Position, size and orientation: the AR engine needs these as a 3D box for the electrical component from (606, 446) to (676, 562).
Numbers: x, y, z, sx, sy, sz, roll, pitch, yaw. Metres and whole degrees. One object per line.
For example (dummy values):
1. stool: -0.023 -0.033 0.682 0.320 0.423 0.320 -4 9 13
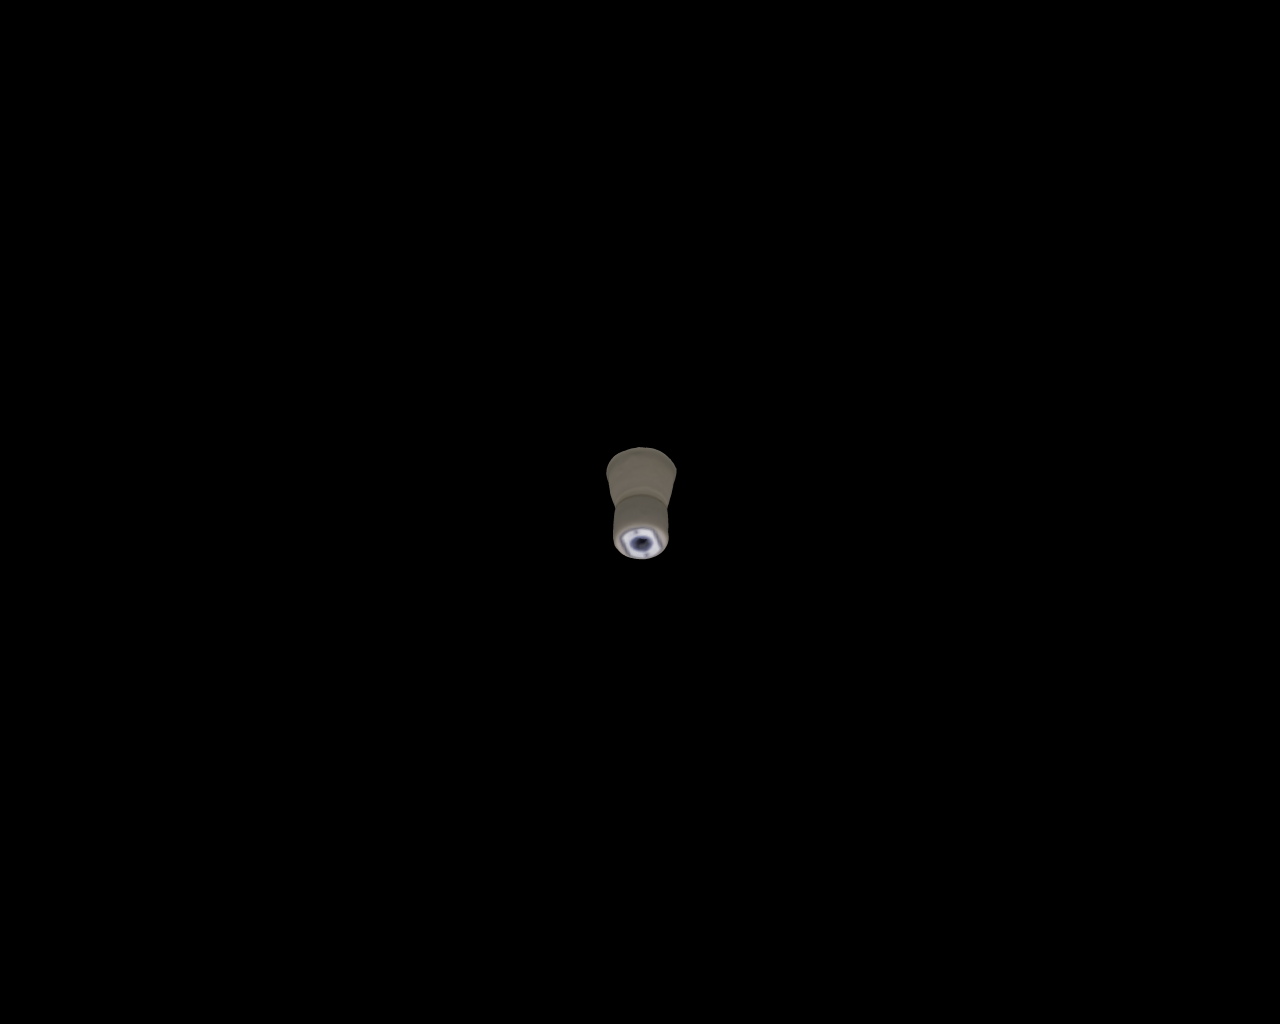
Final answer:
1. electrical component: 0.001 -0.003 0.650 0.044 0.065 0.044 0 -44 0
